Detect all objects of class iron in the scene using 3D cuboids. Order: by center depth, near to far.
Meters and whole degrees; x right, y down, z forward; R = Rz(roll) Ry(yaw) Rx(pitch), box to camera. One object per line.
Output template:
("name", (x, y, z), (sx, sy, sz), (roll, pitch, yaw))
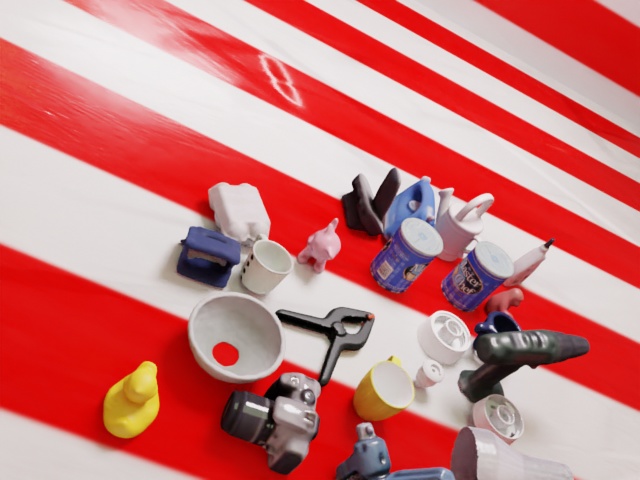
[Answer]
("iron", (0.236, -0.080, 1.394), (0.119, 0.141, 0.258), (23, 42, -13))

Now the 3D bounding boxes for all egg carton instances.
("egg carton", (-0.163, -0.051, 1.157), (0.107, 0.069, 0.150), (-1, 52, -34))

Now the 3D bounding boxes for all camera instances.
("camera", (-0.074, 0.265, 0.885), (0.137, 0.100, 0.143), (24, 41, -12))

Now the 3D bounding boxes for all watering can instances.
("watering can", (0.342, -0.049, 1.394), (0.172, 0.194, 0.101), (42, 41, 10))

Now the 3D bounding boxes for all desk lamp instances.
("desk lamp", (0.275, 0.394, 0.903), (0.203, 0.213, 0.118), (22, 42, -14))

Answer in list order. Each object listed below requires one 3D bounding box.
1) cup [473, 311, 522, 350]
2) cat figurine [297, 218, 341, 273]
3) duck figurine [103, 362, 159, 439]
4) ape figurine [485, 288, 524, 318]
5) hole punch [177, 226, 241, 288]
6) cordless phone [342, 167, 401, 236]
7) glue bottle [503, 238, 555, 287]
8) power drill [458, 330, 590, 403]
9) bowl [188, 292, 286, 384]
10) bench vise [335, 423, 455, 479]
("cup", (0.363, 0.213, 1.229), (0.118, 0.095, 0.091), (12, 45, -24))
("cat figurine", (0.011, 0.004, 1.182), (0.067, 0.117, 0.128), (31, 40, -4))
("duck figurine", (-0.261, 0.222, 0.814), (0.077, 0.086, 0.104), (25, 41, -11))
("ape figurine", (0.440, 0.149, 1.345), (0.076, 0.092, 0.078), (40, 41, 7))
("hole punch", (-0.201, 0.017, 1.050), (0.109, 0.091, 0.101), (20, 42, -16))
("cordless phone", (0.134, -0.115, 1.327), (0.094, 0.185, 0.147), (9, 46, -26))
("glue bottle", (0.528, 0.052, 1.434), (0.078, 0.173, 0.037), (-4, 53, -36))
("power drill", (0.382, 0.243, 1.125), (0.230, 0.208, 0.075), (9, 46, -26))
("bowl", (-0.144, 0.173, 0.948), (0.168, 0.074, 0.167), (18, 43, -18))
("bench vise", (0.109, 0.359, 0.823), (0.122, 0.219, 0.207), (-23, 65, -45))
